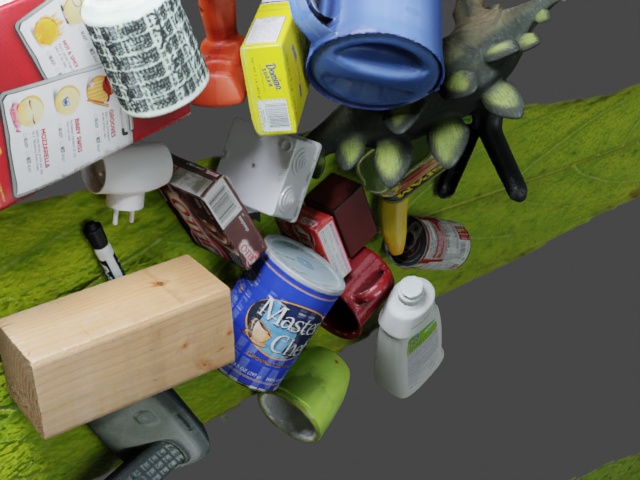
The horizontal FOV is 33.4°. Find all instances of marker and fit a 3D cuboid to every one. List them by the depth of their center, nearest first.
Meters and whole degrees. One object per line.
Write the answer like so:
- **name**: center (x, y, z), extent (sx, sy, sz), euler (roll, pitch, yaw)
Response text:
- **marker**: center (-0.206, 0.029, 1.063), extent (0.020, 0.020, 0.121), euler (-41, 133, -26)

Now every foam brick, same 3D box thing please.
- **foam brick**: center (0.026, -0.029, 1.254), extent (0.051, 0.053, 0.078), euler (-43, 135, -24)

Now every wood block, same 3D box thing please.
- **wood block**: center (-0.194, 0.098, 1.032), extent (0.205, 0.091, 0.090), euler (-20, 125, -30)

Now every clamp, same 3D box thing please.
- **clamp**: center (0.194, -0.145, 1.345), extent (0.036, 0.165, 0.210), euler (-4, 89, -30)

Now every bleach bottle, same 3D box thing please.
- **bleach bottle**: center (0.114, 0.109, 1.334), extent (0.102, 0.068, 0.251), euler (-46, 159, -21)

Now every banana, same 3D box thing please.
- **banana**: center (0.113, -0.080, 1.316), extent (0.198, 0.070, 0.037), euler (-62, 171, 6)

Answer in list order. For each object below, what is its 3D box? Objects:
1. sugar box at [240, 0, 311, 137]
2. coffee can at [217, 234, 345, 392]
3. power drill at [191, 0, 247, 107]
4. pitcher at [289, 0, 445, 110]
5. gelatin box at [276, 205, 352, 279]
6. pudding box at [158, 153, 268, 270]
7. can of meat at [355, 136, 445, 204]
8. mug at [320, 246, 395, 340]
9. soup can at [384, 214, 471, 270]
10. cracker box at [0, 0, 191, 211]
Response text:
- **sugar box**: center (-0.036, -0.183, 1.047), extent (0.176, 0.048, 0.093), euler (-74, 160, -55)
- **coffee can**: center (-0.052, 0.079, 1.158), extent (0.102, 0.103, 0.140), euler (15, 114, -49)
- **power drill**: center (-0.099, -0.219, 0.966), extent (0.184, 0.057, 0.188), euler (-83, 172, -54)
- **pitcher**: center (0.052, -0.265, 1.055), extent (0.149, 0.145, 0.243), euler (79, 14, -65)
- **gelatin box**: center (-0.008, 0.001, 1.217), extent (0.030, 0.073, 0.089), euler (-44, 135, -22)
- **pudding box**: center (-0.112, -0.028, 1.081), extent (0.039, 0.090, 0.113), euler (-47, 135, -22)
- **can of meat**: center (0.098, -0.092, 1.253), extent (0.102, 0.057, 0.083), euler (-36, 166, 13)
- **mug**: center (0.042, 0.057, 1.270), extent (0.081, 0.117, 0.093), euler (-45, 104, -29)
- **soup can**: center (0.141, 0.004, 1.379), extent (0.102, 0.069, 0.068), euler (5, 105, -48)
- **cracker box**: center (-0.227, -0.145, 0.919), extent (0.213, 0.072, 0.164), euler (-34, 131, -33)
